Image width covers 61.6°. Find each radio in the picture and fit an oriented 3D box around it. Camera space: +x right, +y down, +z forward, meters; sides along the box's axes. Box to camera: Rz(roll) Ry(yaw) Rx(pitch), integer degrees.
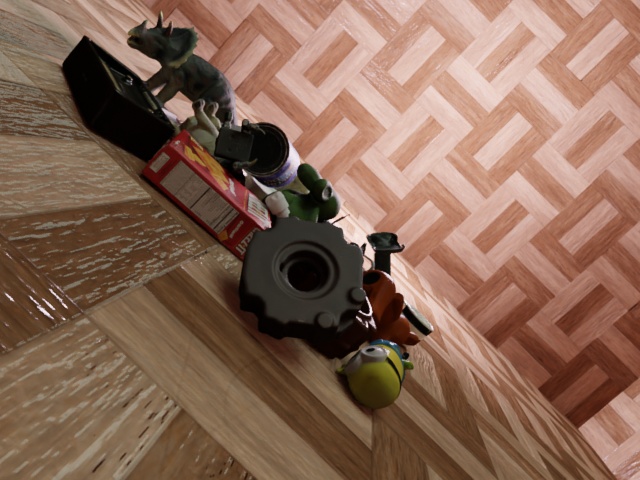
[{"bbox_3d":[-0.336,-0.236,0.893,0.131,0.073,0.230,33,15,-49],"label":"radio"}]

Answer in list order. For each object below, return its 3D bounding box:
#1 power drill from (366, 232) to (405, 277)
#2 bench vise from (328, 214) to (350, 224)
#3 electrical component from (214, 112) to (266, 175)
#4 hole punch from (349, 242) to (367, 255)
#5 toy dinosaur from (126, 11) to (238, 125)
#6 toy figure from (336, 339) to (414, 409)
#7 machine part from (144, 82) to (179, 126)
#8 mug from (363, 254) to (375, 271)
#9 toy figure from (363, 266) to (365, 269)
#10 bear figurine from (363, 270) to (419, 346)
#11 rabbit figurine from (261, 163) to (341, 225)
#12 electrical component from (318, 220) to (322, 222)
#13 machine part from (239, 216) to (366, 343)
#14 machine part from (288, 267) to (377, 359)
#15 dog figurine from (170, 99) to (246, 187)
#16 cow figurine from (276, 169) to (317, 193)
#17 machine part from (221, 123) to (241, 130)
[{"bbox_3d":[0.153,0.098,1.227,0.232,0.086,0.207,-108,-171,-64],"label":"power drill"},{"bbox_3d":[-0.036,-0.092,1.411,0.241,0.129,0.223,52,9,12],"label":"bench vise"},{"bbox_3d":[-0.144,-0.169,0.948,0.078,0.102,0.045,20,-7,-16],"label":"electrical component"},{"bbox_3d":[0.022,0.045,1.059,0.092,0.142,0.115,24,-7,21],"label":"hole punch"},{"bbox_3d":[-0.284,-0.357,1.275,0.404,0.192,0.131,37,14,-34],"label":"toy dinosaur"},{"bbox_3d":[0.095,0.200,0.825,0.089,0.082,0.180,45,7,17],"label":"toy figure"},{"bbox_3d":[-0.350,-0.283,1.146,0.139,0.039,0.084,48,16,11],"label":"machine part"},{"bbox_3d":[0.061,0.074,1.166,0.107,0.109,0.080,33,9,23],"label":"mug"},{"bbox_3d":[0.084,0.070,1.393,0.154,0.064,0.058,50,-28,6],"label":"toy figure"},{"bbox_3d":[0.110,0.158,1.049,0.120,0.132,0.195,11,-48,37],"label":"bear figurine"},{"bbox_3d":[-0.032,-0.072,1.064,0.170,0.159,0.121,-21,50,-34],"label":"rabbit figurine"},{"bbox_3d":[-0.002,-0.003,1.130,0.075,0.119,0.048,0,7,7],"label":"electrical component"},{"bbox_3d":[-0.023,0.049,0.714,0.179,0.179,0.056,48,-28,17],"label":"machine part"},{"bbox_3d":[-0.004,0.075,0.865,0.201,0.087,0.201,45,12,-21],"label":"machine part"},{"bbox_3d":[-0.218,-0.170,1.096,0.190,0.121,0.172,58,13,-5],"label":"dog figurine"},{"bbox_3d":[-0.076,-0.135,1.300,0.195,0.127,0.085,40,-7,38],"label":"cow figurine"},{"bbox_3d":[-0.197,-0.235,1.280,0.243,0.079,0.079,1,39,-41],"label":"machine part"}]
